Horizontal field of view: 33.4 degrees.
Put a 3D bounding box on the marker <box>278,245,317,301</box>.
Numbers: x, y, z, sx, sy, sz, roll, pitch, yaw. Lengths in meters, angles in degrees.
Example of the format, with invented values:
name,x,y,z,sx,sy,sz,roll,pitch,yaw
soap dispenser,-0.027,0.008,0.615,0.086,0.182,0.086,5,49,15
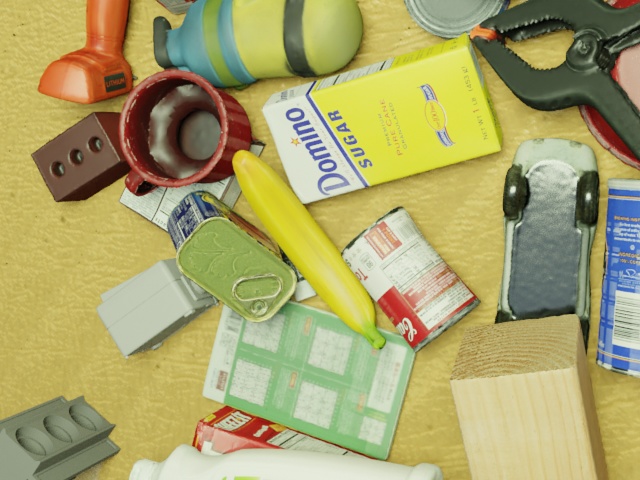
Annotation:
name,x,y,z,sx,sy,sz,roll,pitch,yaw
marker,-0.031,-0.006,0.928,0.020,0.020,0.121,-20,87,18

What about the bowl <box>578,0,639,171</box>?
name,x,y,z,sx,sy,sz,roll,pitch,yaw
bowl,0.270,-0.128,0.801,0.162,0.055,0.162,1,93,19

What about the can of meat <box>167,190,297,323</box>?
name,x,y,z,sx,sy,sz,roll,pitch,yaw
can of meat,-0.076,0.011,0.889,0.102,0.084,0.057,38,97,-26

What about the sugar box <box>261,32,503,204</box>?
name,x,y,z,sx,sy,sz,roll,pitch,yaw
sugar box,0.050,-0.096,0.868,0.176,0.048,0.093,-16,111,17

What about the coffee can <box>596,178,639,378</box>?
name,x,y,z,sx,sy,sz,roll,pitch,yaw
coffee can,0.261,0.027,0.788,0.103,0.102,0.140,4,95,18

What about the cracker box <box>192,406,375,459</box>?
name,x,y,z,sx,sy,sz,roll,pitch,yaw
cracker box,-0.018,0.256,0.913,0.214,0.072,0.164,16,97,18

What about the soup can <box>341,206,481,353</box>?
name,x,y,z,sx,sy,sz,roll,pitch,yaw
soup can,0.073,0.031,0.870,0.069,0.068,0.102,-41,80,16

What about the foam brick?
name,x,y,z,sx,sy,sz,roll,pitch,yaw
foam brick,-0.208,-0.075,0.967,0.078,0.051,0.053,-31,84,17

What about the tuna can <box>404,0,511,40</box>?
name,x,y,z,sx,sy,sz,roll,pitch,yaw
tuna can,0.111,-0.204,0.860,0.086,0.033,0.086,1,94,19

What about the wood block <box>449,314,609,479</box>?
name,x,y,z,sx,sy,sz,roll,pitch,yaw
wood block,0.167,0.172,0.805,0.090,0.090,0.206,-9,108,19

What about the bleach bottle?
name,x,y,z,sx,sy,sz,roll,pitch,yaw
bleach bottle,-0.035,0.205,0.847,0.251,0.068,0.102,8,89,20

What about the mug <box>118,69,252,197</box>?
name,x,y,z,sx,sy,sz,roll,pitch,yaw
mug,-0.113,-0.079,0.876,0.093,0.081,0.117,45,101,11

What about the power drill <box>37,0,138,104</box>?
name,x,y,z,sx,sy,sz,roll,pitch,yaw
power drill,-0.189,-0.212,0.893,0.057,0.184,0.188,16,107,10

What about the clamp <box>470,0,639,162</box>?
name,x,y,z,sx,sy,sz,roll,pitch,yaw
clamp,0.200,-0.124,0.774,0.210,0.036,0.164,11,83,38

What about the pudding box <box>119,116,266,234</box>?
name,x,y,z,sx,sy,sz,roll,pitch,yaw
pudding box,-0.114,-0.059,0.944,0.090,0.039,0.113,32,104,13

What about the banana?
name,x,y,z,sx,sy,sz,roll,pitch,yaw
banana,-0.008,0.005,0.888,0.037,0.070,0.198,-40,97,-12

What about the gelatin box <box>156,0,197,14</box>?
name,x,y,z,sx,sy,sz,roll,pitch,yaw
gelatin box,-0.126,-0.237,0.908,0.030,0.089,0.073,-8,91,5
